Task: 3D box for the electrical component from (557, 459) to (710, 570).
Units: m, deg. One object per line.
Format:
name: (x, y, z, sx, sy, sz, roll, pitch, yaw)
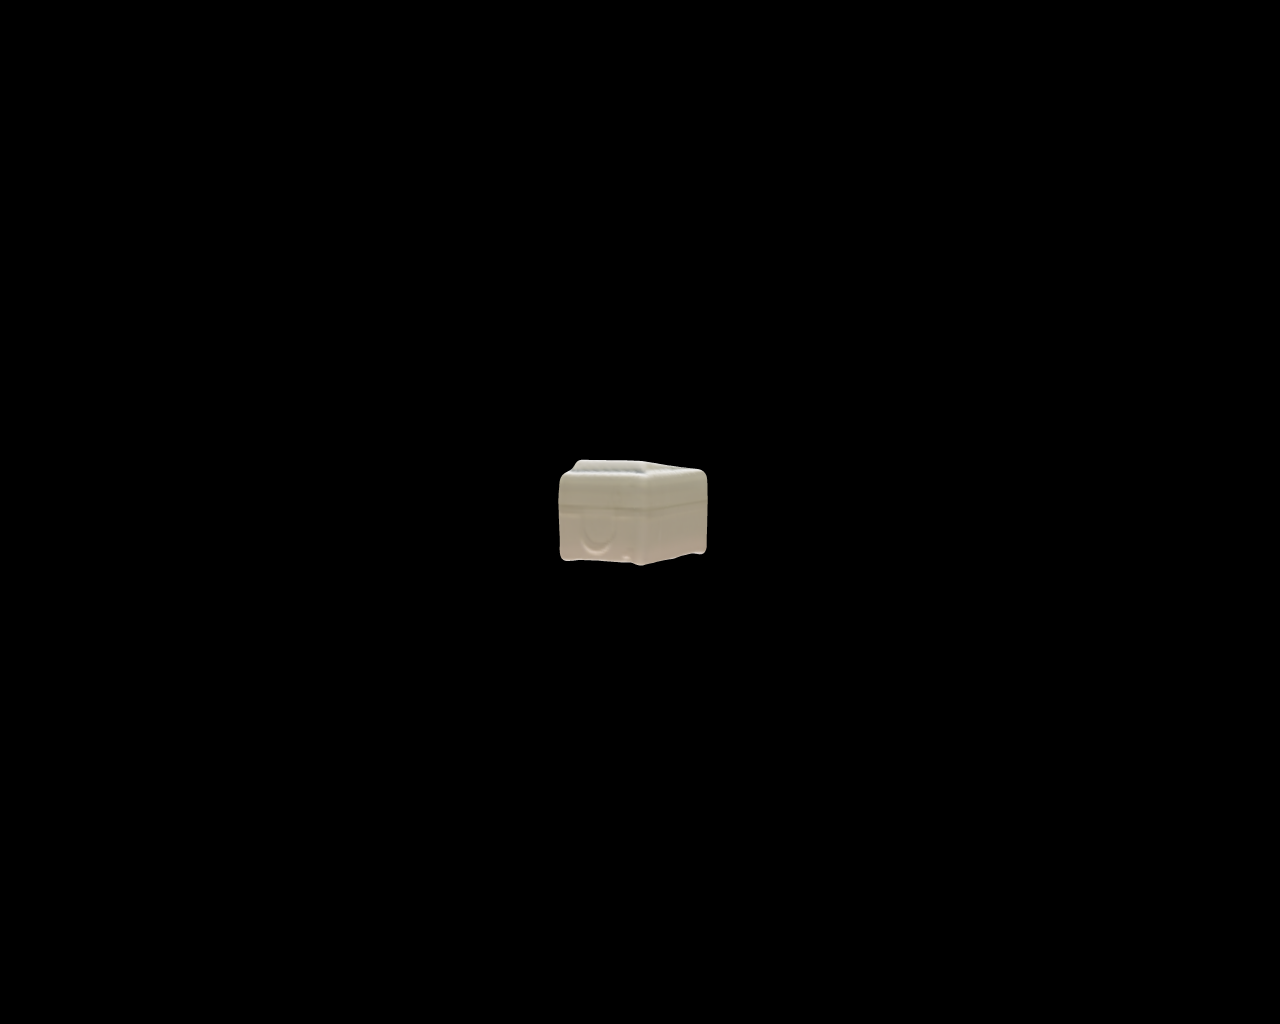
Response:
electrical component: (0.001, -0.003, 0.650, 0.062, 0.061, 0.096, 3, 6, 32)
